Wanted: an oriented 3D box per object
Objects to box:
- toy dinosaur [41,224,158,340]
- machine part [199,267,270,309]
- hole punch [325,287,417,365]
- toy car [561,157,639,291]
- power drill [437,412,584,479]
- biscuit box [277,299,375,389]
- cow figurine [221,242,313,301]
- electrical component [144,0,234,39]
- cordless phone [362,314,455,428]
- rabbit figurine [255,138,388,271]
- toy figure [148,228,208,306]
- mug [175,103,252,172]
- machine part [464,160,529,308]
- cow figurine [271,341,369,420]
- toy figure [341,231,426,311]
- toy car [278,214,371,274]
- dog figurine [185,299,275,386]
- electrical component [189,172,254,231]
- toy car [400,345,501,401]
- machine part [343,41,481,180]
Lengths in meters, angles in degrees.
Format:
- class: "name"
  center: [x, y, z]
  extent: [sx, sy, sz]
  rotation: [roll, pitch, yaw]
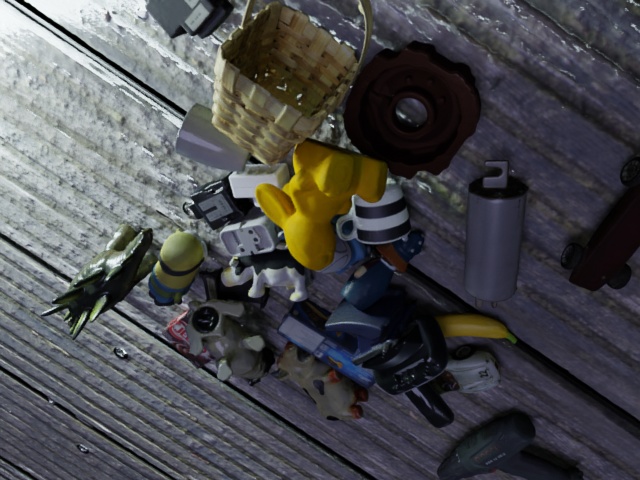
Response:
- class: "toy dinosaur"
  center: [-0.386, 0.072, 0.975]
  extent: [0.105, 0.198, 0.471]
  rotation: [40, 128, -11]
- class: "machine part"
  center: [-0.158, 0.094, 1.003]
  extent: [0.139, 0.039, 0.084]
  rotation: [3, 114, 21]
- class: "hole punch"
  center: [0.084, 0.127, 0.877]
  extent: [0.092, 0.142, 0.116]
  rotation: [51, 131, -4]
- class: "toy car"
  center: [0.400, -0.018, 0.706]
  extent: [0.089, 0.053, 0.202]
  rotation: [19, 123, -5]
- class: "power drill"
  center: [0.358, 0.427, 1.001]
  extent: [0.207, 0.086, 0.231]
  rotation: [32, 125, 8]
- class: "biscuit box"
  center: [0.027, 0.184, 0.973]
  extent: [0.203, 0.063, 0.059]
  rotation: [32, 126, -1]
- class: "cow figurine"
  center: [-0.097, 0.046, 0.927]
  extent: [0.168, 0.068, 0.098]
  rotation: [4, 117, 15]
- class: "electrical component"
  center: [-0.183, -0.340, 0.717]
  extent: [0.115, 0.058, 0.134]
  rotation: [-30, 108, 35]
- class: "cordless phone"
  center: [0.174, 0.226, 0.878]
  extent: [0.184, 0.089, 0.146]
  rotation: [49, 128, -1]
- class: "rabbit figurine"
  center: [-0.011, -0.047, 0.730]
  extent: [0.163, 0.122, 0.173]
  rotation: [19, 107, 30]
- class: "toy figure"
  center: [-0.266, 0.059, 0.987]
  extent: [0.082, 0.089, 0.180]
  rotation: [33, 125, -8]
- class: "mug"
  center: [-0.159, -0.142, 0.827]
  extent: [0.107, 0.081, 0.109]
  rotation: [24, 147, -4]
- class: "machine part"
  center: [0.246, 0.000, 0.761]
  extent: [0.079, 0.079, 0.242]
  rotation: [5, 121, 18]
- class: "cow figurine"
  center: [-0.005, 0.264, 1.028]
  extent: [0.127, 0.085, 0.194]
  rotation: [-22, 112, 24]
- class: "toy figure"
  center: [0.098, 0.041, 0.836]
  extent: [0.154, 0.064, 0.058]
  rotation: [-47, 63, 1]
- class: "toy car"
  center: [-0.002, -0.003, 0.839]
  extent: [0.109, 0.103, 0.161]
  rotation: [-34, 103, 35]
- class: "dog figurine"
  center: [-0.170, 0.192, 1.020]
  extent: [0.172, 0.121, 0.190]
  rotation: [57, 171, 16]
- class: "electrical component"
  center: [-0.179, -0.060, 0.904]
  extent: [0.119, 0.048, 0.074]
  rotation: [-17, 113, 26]
- class: "toy car"
  center: [0.212, 0.238, 0.940]
  extent: [0.202, 0.056, 0.073]
  rotation: [-21, 112, 30]
- class: "machine part"
  center: [0.121, -0.170, 0.713]
  extent: [0.180, 0.056, 0.179]
  rotation: [11, 125, 16]
